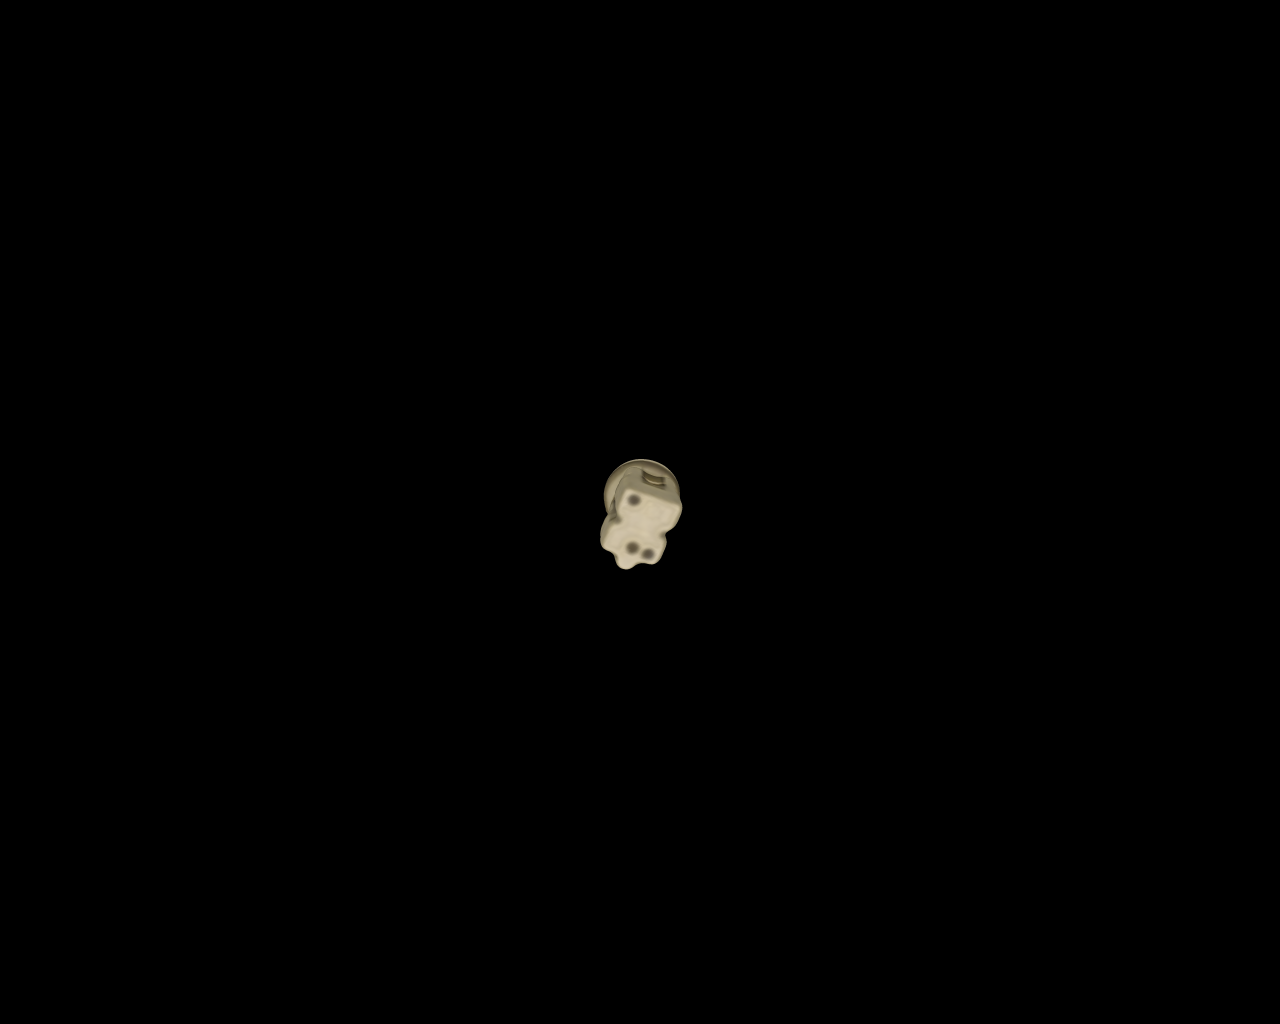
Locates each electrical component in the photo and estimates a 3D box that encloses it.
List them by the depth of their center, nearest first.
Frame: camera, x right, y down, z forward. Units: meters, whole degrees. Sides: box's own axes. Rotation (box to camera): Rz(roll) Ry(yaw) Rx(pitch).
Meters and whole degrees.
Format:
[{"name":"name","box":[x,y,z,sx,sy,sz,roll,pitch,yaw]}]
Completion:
[{"name":"electrical component","box":[0.001,-0.003,0.650,0.048,0.066,0.055,20,24,-9]}]
